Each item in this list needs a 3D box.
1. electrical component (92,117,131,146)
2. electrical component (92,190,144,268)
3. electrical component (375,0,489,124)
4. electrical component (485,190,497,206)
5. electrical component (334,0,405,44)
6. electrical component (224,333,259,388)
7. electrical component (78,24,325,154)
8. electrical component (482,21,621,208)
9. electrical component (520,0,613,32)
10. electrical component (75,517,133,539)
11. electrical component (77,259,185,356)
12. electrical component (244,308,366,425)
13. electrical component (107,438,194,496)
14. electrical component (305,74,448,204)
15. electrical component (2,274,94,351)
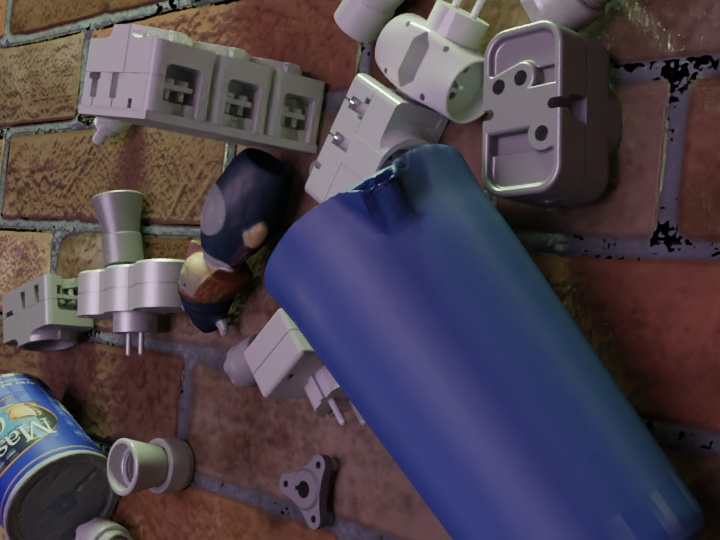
[{"bbox_3d":[-0.224,-0.137,0.974,0.061,0.035,0.035,-47,54,34],"label":"electrical component"},{"bbox_3d":[-0.209,-0.033,0.940,0.044,0.044,0.065,-17,77,43],"label":"electrical component"},{"bbox_3d":[0.056,-0.144,0.681,0.077,0.043,0.079,44,115,40],"label":"electrical component"},{"bbox_3d":[0.051,-0.036,0.673,0.078,0.040,0.040,-14,74,44],"label":"electrical component"},{"bbox_3d":[0.011,-0.188,0.736,0.065,0.044,0.044,-51,52,34],"label":"electrical component"},{"bbox_3d":[-0.071,0.062,0.790,0.061,0.035,0.035,-33,62,35],"label":"electrical component"},{"bbox_3d":[-0.110,-0.128,0.773,0.089,0.150,0.061,12,94,46],"label":"electrical component"},{"bbox_3d":[0.108,-0.085,0.608,0.054,0.059,0.095,-4,82,45],"label":"electrical component"},{"bbox_3d":[0.126,-0.162,0.613,0.062,0.043,0.043,-31,63,38],"label":"electrical component"},{"bbox_3d":[-0.210,0.234,0.902,0.062,0.043,0.043,8,91,45],"label":"electrical component"},{"bbox_3d":[-0.188,0.035,0.900,0.138,0.052,0.073,-8,79,45],"label":"electrical component"},{"bbox_3d":[-0.019,0.070,0.700,0.047,0.083,0.075,-50,52,29],"label":"electrical component"},{"bbox_3d":[-0.167,0.157,0.860,0.045,0.055,0.045,-8,79,45],"label":"electrical component"},{"bbox_3d":[0.013,-0.074,0.711,0.056,0.050,0.089,43,114,41],"label":"electrical component"},{"bbox_3d":[-0.293,0.044,1.008,0.089,0.050,0.055,-20,70,43],"label":"electrical component"}]
